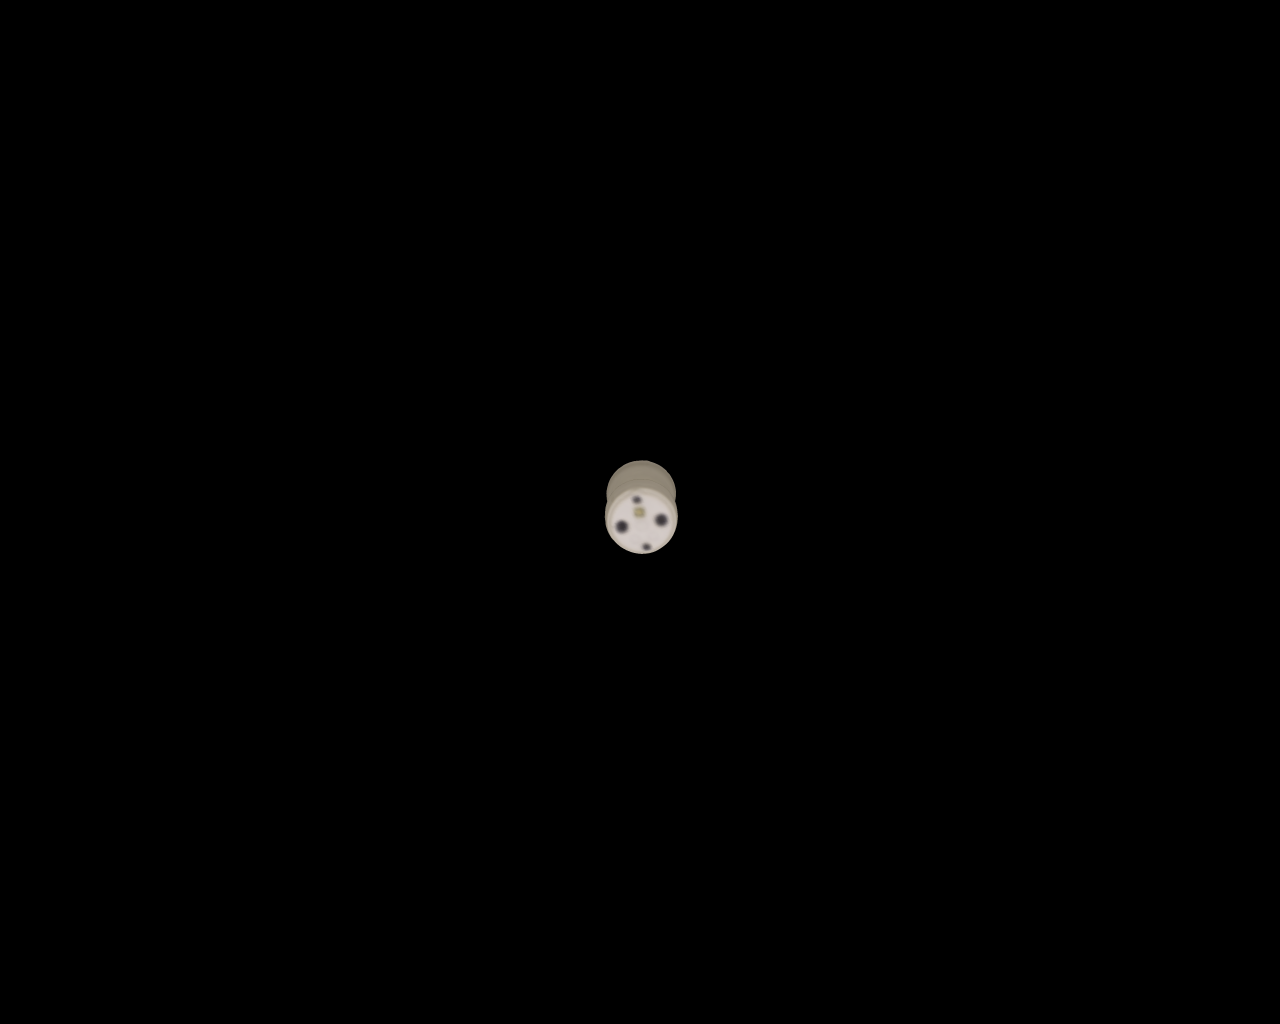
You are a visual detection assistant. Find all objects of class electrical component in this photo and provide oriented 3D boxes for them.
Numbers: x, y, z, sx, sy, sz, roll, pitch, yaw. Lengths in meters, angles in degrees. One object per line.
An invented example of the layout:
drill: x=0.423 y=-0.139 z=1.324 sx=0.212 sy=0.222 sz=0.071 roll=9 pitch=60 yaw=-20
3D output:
electrical component: x=0.001 y=-0.003 z=0.650 sx=0.045 sy=0.044 sz=0.055 roll=0 pitch=20 yaw=0
